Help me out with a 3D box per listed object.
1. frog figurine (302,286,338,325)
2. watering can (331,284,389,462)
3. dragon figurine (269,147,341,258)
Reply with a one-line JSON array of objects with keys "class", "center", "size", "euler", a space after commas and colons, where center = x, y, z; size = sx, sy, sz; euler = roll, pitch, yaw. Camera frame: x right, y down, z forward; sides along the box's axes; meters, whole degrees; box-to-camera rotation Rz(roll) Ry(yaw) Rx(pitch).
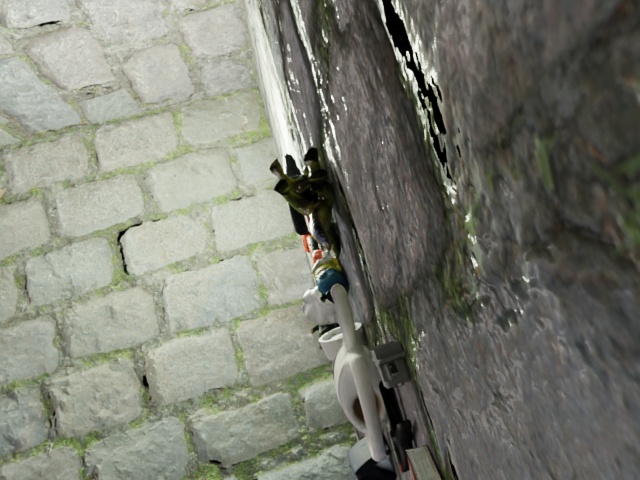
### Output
[{"class": "frog figurine", "center": [0.015, 0.200, 1.569], "size": [0.137, 0.124, 0.158], "euler": [43, 167, -5]}, {"class": "watering can", "center": [0.073, 0.249, 1.023], "size": [0.224, 0.104, 0.348], "euler": [137, 119, -86]}, {"class": "dragon figurine", "center": [0.003, -0.057, 1.140], "size": [0.238, 0.122, 0.420], "euler": [55, -167, -43]}]
